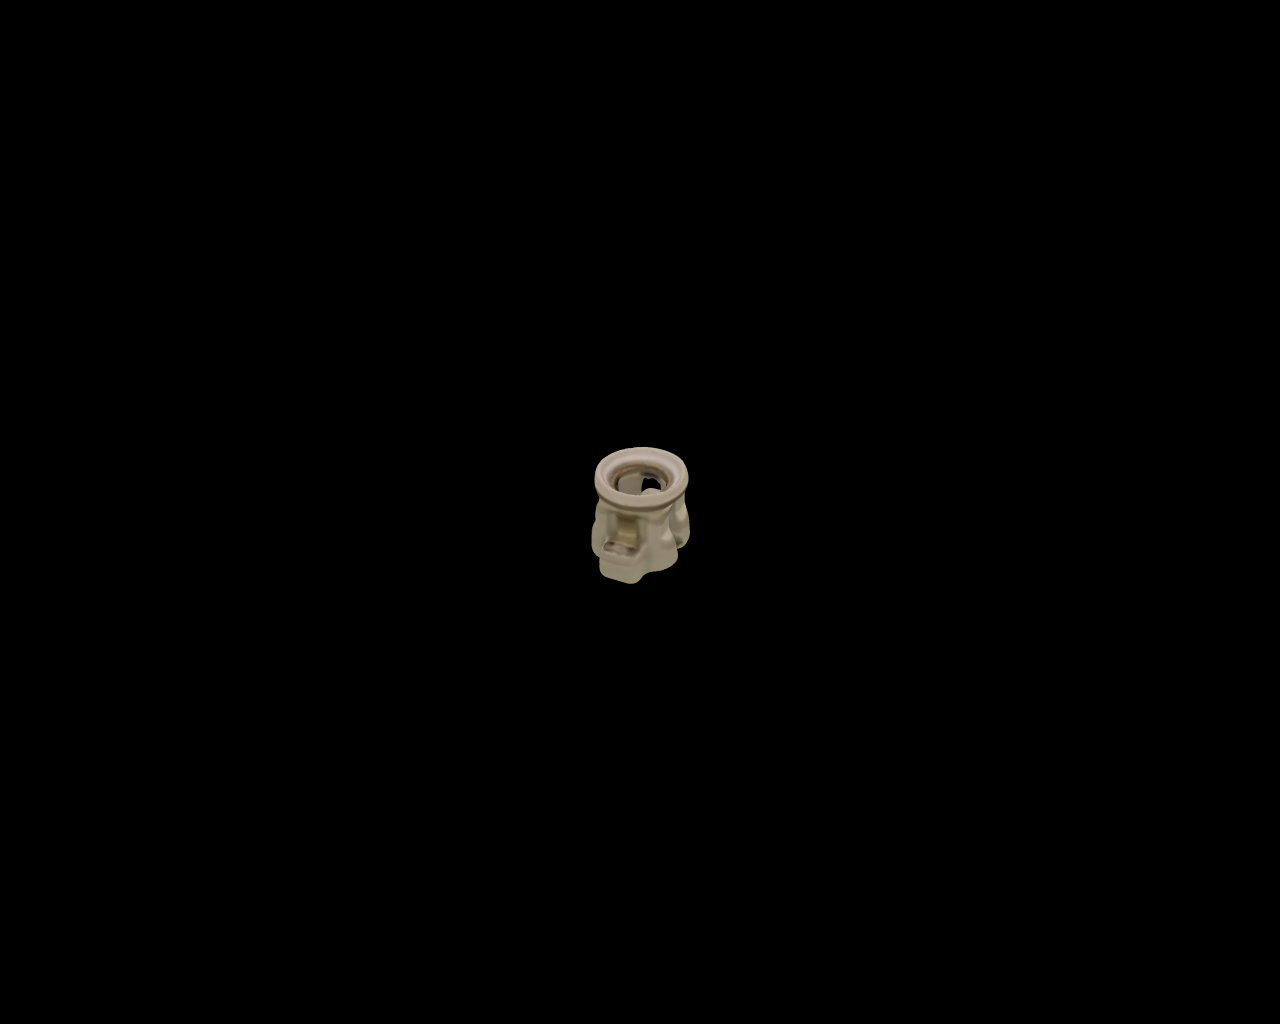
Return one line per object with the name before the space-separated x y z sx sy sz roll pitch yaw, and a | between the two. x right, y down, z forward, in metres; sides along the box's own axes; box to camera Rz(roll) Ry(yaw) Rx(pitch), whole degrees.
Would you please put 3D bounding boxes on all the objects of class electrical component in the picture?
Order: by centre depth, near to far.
electrical component | 0.001 -0.003 0.650 0.058 0.056 0.078 13 38 18
